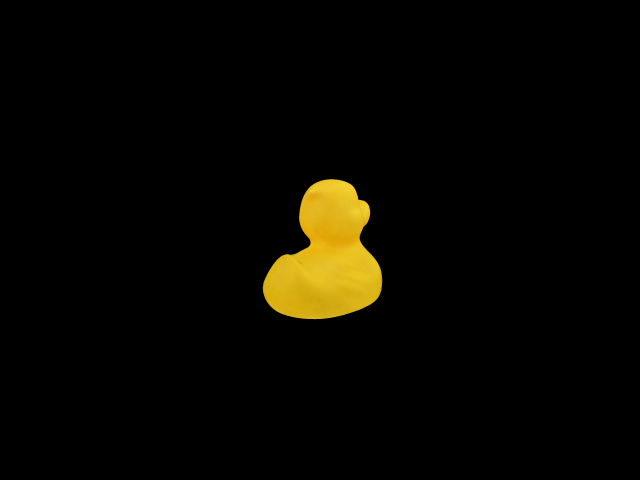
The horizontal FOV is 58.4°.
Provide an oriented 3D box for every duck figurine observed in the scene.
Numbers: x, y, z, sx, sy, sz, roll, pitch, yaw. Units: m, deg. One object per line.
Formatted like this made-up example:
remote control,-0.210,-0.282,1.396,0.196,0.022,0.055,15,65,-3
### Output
duck figurine,0.004,0.001,0.400,0.077,0.086,0.105,11,19,34
